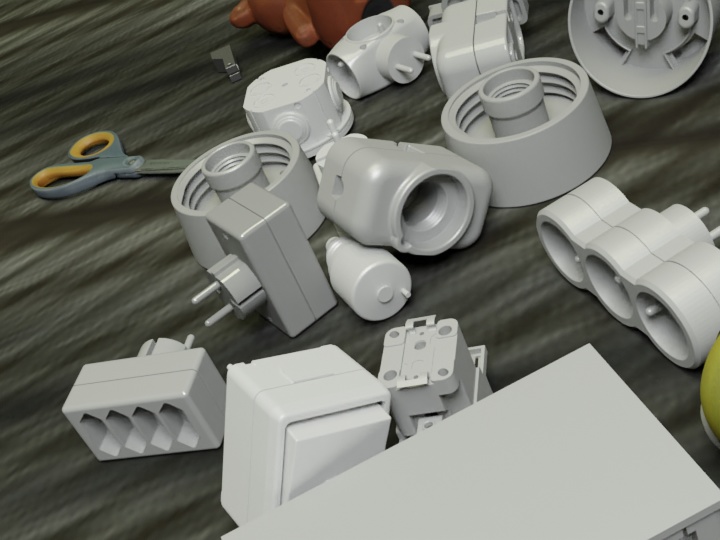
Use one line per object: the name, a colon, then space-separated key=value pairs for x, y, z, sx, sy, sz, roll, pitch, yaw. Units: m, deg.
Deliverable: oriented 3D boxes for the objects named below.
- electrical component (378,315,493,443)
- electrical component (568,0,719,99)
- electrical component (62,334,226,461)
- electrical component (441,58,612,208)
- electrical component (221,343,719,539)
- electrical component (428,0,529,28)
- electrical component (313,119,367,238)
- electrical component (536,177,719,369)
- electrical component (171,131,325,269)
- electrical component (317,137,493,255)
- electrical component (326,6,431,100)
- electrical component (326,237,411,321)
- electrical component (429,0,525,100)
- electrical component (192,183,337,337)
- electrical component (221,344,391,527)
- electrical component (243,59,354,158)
electrical component: x=0.038 y=0.061 z=0.539 sx=0.042 sy=0.063 sz=0.081 roll=-12 pitch=37 yaw=19
electrical component: x=0.195 y=-0.175 z=0.728 sx=0.099 sy=0.099 sz=0.064 roll=5 pitch=38 yaw=35
electrical component: x=-0.119 y=0.066 z=0.638 sx=0.083 sy=0.047 sz=0.075 roll=-9 pitch=38 yaw=20
electrical component: x=0.105 y=-0.098 z=0.708 sx=0.108 sy=0.060 sz=0.108 roll=-16 pitch=36 yaw=12
electrical component: x=0.048 y=0.123 z=0.454 sx=0.186 sy=0.060 sz=0.105 roll=-27 pitch=35 yaw=-4
electrical component: x=0.097 y=-0.217 z=0.871 sx=0.078 sy=0.058 sz=0.057 roll=-9 pitch=41 yaw=21
electrical component: x=-0.005 y=-0.064 z=0.716 sx=0.047 sy=0.076 sz=0.065 roll=-23 pitch=35 yaw=2
electrical component: x=0.161 y=-0.010 z=0.567 sx=0.074 sy=0.052 sz=0.138 roll=-31 pitch=36 yaw=-9
electrical component: x=-0.082 y=-0.056 z=0.765 sx=0.108 sy=0.060 sz=0.108 roll=-16 pitch=36 yaw=12
electrical component: x=0.030 y=-0.045 z=0.658 sx=0.095 sy=0.053 sz=0.059 roll=2 pitch=22 yaw=-32
electrical component: x=0.025 y=-0.173 z=0.867 sx=0.077 sy=0.044 sz=0.079 roll=-38 pitch=37 yaw=-18
electrical component: x=0.000 y=0.000 z=0.660 sx=0.040 sy=0.040 sz=0.078 roll=-32 pitch=35 yaw=-10
electrical component: x=0.088 y=-0.163 z=0.808 sx=0.059 sy=0.053 sz=0.095 roll=-11 pitch=37 yaw=18
electrical component: x=-0.068 y=0.005 z=0.657 sx=0.076 sy=0.083 sz=0.047 roll=-38 pitch=37 yaw=-18
electrical component: x=-0.026 y=0.094 z=0.514 sx=0.062 sy=0.096 sz=0.061 roll=-9 pitch=26 yaw=-31
electrical component: x=-0.049 y=-0.124 z=0.842 sx=0.080 sy=0.051 sz=0.080 roll=-16 pitch=36 yaw=12
